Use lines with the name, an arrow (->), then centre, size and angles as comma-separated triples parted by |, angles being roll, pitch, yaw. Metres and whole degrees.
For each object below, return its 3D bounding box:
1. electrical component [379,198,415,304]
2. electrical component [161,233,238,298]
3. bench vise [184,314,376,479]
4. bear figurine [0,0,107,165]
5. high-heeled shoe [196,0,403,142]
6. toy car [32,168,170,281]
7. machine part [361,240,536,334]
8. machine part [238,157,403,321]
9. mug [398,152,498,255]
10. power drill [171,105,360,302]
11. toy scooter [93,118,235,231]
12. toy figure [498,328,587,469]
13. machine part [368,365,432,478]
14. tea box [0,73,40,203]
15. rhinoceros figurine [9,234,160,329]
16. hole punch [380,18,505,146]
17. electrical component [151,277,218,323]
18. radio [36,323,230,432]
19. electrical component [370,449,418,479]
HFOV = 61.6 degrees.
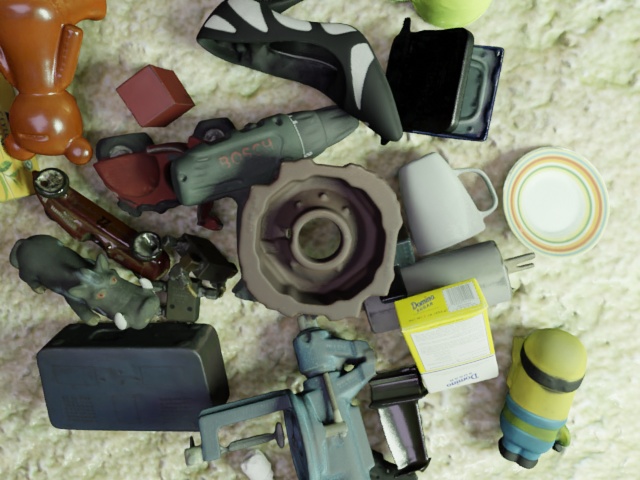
electrical component -> 0.070, 0.012, 0.627 | 0.075, 0.119, 0.047 | -12, 139, 10
electrical component -> -0.149, 0.033, 0.669 | 0.078, 0.102, 0.045 | 42, 100, 21
bench vise -> -0.042, 0.201, 0.638 | 0.241, 0.129, 0.223 | -10, 80, -15
bear figurine -> -0.319, -0.196, 0.640 | 0.120, 0.132, 0.195 | 2, 120, 7
high-heeled shoe -> -0.027, -0.182, 0.592 | 0.145, 0.086, 0.249 | -30, 72, -9
toy car -> -0.277, -0.014, 0.671 | 0.202, 0.089, 0.053 | 34, 65, -3
machine part -> 0.137, 0.058, 0.650 | 0.243, 0.079, 0.079 | -17, 100, 9
machine part -> -0.001, -0.002, 0.567 | 0.179, 0.056, 0.179 | 0, 97, -3
mug -> 0.144, -0.051, 0.625 | 0.110, 0.081, 0.107 | -26, 91, 12
power drill -> -0.045, -0.040, 0.630 | 0.232, 0.086, 0.207 | -15, 114, -19
toy scooter -> -0.180, -0.071, 0.659 | 0.184, 0.075, 0.135 | -8, 103, 3
toy figure -> 0.272, 0.194, 0.657 | 0.082, 0.089, 0.180 | 14, 101, -4
machine part -> 0.110, 0.237, 0.703 | 0.084, 0.039, 0.138 | -10, 86, 5
tea box -> -0.417, -0.127, 0.659 | 0.068, 0.098, 0.169 | -13, 102, 9
rhinoceros figurine -> -0.288, 0.051, 0.670 | 0.190, 0.073, 0.112 | 27, 147, 6
hole punch -> 0.135, -0.169, 0.600 | 0.116, 0.092, 0.142 | 20, 108, 46
electrical component -> -0.182, 0.081, 0.717 | 0.094, 0.021, 0.063 | 7, 103, 4
radio -> -0.245, 0.180, 0.711 | 0.230, 0.073, 0.131 | -2, 111, 5
electrical component -> 0.061, 0.326, 0.695 | 0.134, 0.115, 0.058 | 21, 101, 0
